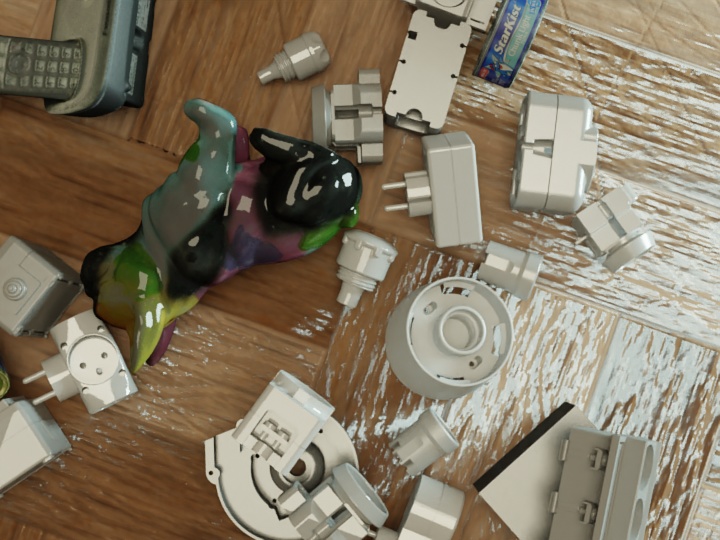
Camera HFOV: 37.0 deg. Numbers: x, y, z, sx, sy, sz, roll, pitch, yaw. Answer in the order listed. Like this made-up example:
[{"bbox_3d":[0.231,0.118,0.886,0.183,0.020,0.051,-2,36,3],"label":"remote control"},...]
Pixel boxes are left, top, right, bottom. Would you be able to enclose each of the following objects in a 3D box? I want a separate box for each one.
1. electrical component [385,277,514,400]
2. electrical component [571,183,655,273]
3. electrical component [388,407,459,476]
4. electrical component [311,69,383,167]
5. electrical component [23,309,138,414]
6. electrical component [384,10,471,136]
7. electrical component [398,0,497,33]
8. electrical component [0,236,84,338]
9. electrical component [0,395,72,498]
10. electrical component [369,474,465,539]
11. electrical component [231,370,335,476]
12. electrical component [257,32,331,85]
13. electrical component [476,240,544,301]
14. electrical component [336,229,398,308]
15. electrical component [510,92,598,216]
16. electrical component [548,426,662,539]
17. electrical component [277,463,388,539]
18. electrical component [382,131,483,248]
[{"bbox_3d":[0.075,0.055,0.888,0.099,0.064,0.099,2,78,-10],"label":"electrical component"},{"bbox_3d":[0.211,-0.031,0.890,0.066,0.048,0.055,-34,79,-2],"label":"electrical component"},{"bbox_3d":[0.052,0.142,0.884,0.046,0.040,0.040,-38,87,3],"label":"electrical component"},{"bbox_3d":[-0.011,-0.126,0.891,0.057,0.058,0.078,-2,86,-3],"label":"electrical component"},{"bbox_3d":[-0.235,0.083,0.882,0.079,0.044,0.077,-26,87,-15],"label":"electrical component"},{"bbox_3d":[0.055,-0.160,0.893,0.050,0.055,0.089,17,87,1],"label":"electrical component"},{"bbox_3d":[0.087,-0.264,0.895,0.079,0.063,0.121,21,87,2],"label":"electrical component"},{"bbox_3d":[-0.271,0.012,0.864,0.061,0.096,0.061,38,87,5],"label":"electrical component"},{"bbox_3d":[-0.296,0.149,0.874,0.096,0.061,0.061,-34,87,-2],"label":"electrical component"},{"bbox_3d":[0.026,0.230,0.872,0.074,0.052,0.138,22,87,2],"label":"electrical component"},{"bbox_3d":[-0.056,0.113,0.811,0.050,0.089,0.055,36,88,2],"label":"electrical component"},{"bbox_3d":[-0.057,-0.174,0.906,0.061,0.035,0.035,-26,87,1],"label":"electrical component"},{"bbox_3d":[0.124,-0.001,0.892,0.046,0.040,0.040,21,87,7],"label":"electrical component"},{"bbox_3d":[0.000,0.000,0.891,0.048,0.048,0.062,22,94,2],"label":"electrical component"},{"bbox_3d":[0.161,-0.095,0.890,0.059,0.053,0.095,7,87,1],"label":"electrical component"},{"bbox_3d":[0.180,0.182,0.812,0.063,0.079,0.121,10,86,31],"label":"electrical component"},{"bbox_3d":[-0.016,0.186,0.824,0.057,0.058,0.078,-40,87,1],"label":"electrical component"},{"bbox_3d":[0.056,-0.064,0.877,0.076,0.047,0.083,-8,111,0],"label":"electrical component"}]
